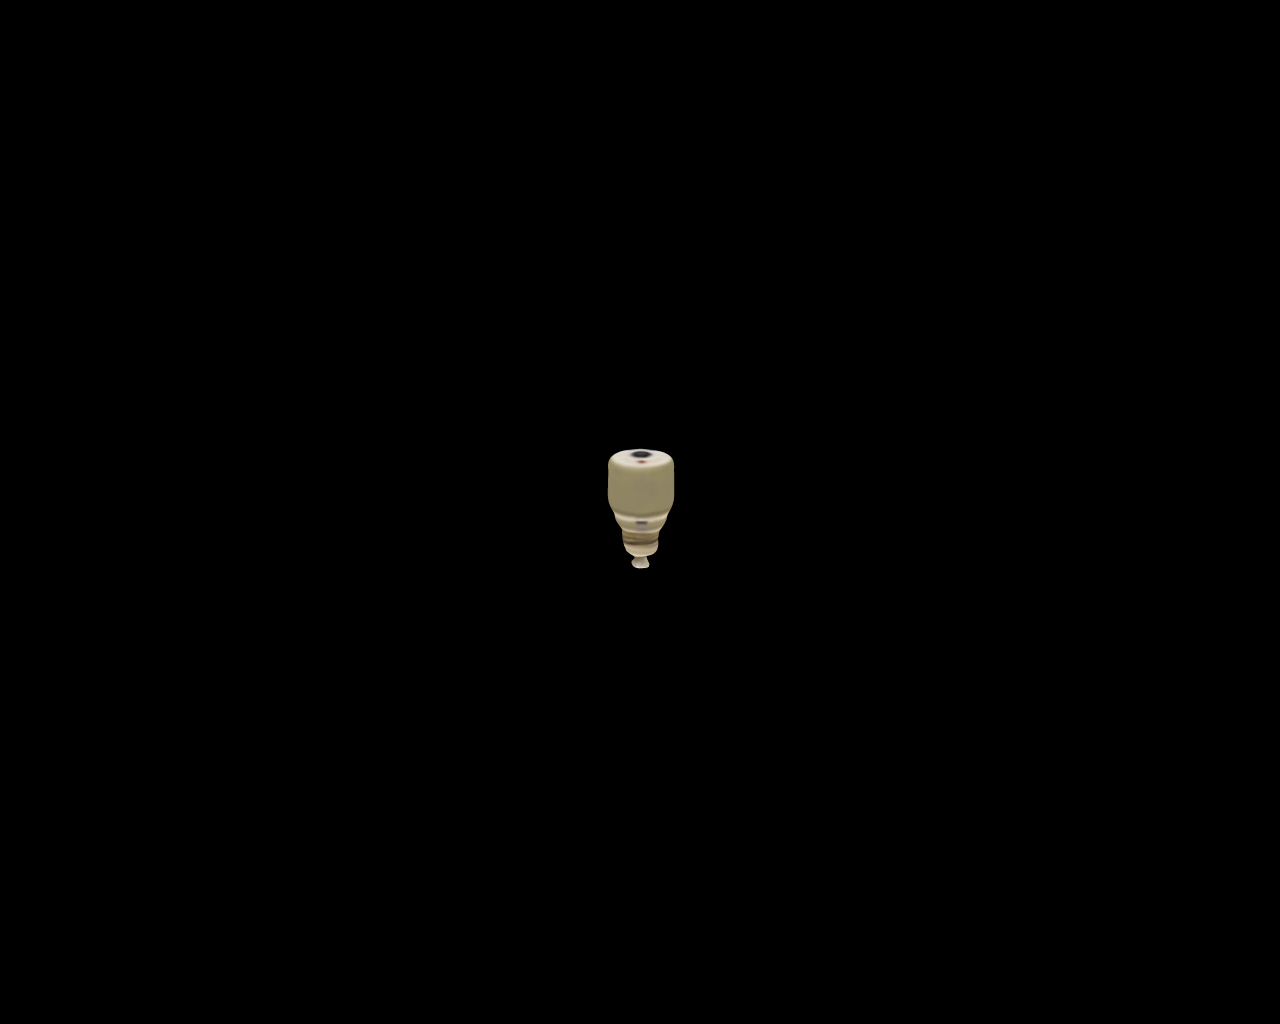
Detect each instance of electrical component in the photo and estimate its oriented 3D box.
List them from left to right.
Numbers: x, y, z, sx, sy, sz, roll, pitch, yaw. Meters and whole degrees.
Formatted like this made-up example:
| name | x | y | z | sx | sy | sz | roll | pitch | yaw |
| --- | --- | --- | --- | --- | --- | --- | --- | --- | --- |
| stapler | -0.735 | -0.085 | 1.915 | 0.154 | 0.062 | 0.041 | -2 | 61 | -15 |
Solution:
| name | x | y | z | sx | sy | sz | roll | pitch | yaw |
| --- | --- | --- | --- | --- | --- | --- | --- | --- | --- |
| electrical component | 0.001 | -0.003 | 0.650 | 0.040 | 0.078 | 0.040 | 0 | 21 | 0 |
